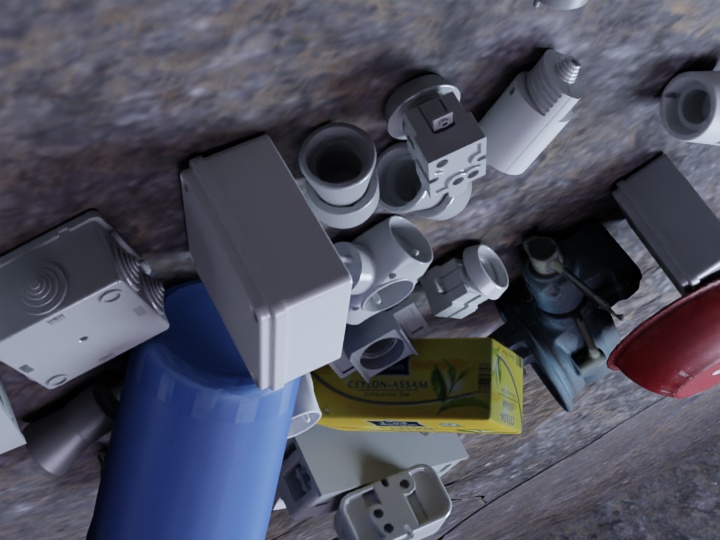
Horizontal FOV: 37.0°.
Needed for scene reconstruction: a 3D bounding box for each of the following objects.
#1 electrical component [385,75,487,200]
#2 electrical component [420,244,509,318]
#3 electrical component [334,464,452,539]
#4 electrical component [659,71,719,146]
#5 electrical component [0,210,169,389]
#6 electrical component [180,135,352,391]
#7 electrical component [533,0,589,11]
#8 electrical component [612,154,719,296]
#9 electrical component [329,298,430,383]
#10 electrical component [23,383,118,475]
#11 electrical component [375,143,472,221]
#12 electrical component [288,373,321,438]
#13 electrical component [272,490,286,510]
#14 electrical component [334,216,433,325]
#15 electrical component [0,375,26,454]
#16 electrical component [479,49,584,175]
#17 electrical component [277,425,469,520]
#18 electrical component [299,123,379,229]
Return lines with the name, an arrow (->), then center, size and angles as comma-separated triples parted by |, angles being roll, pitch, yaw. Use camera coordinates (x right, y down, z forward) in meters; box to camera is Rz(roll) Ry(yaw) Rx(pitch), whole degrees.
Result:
electrical component -> 0.045, -0.081, 0.633 | 0.048, 0.055, 0.066 | -25, 156, -5
electrical component -> 0.087, 0.010, 0.877 | 0.055, 0.048, 0.066 | -32, 157, 29
electrical component -> 0.027, 0.218, 0.956 | 0.095, 0.053, 0.059 | -19, 155, -19
electrical component -> 0.253, -0.118, 0.784 | 0.047, 0.055, 0.055 | -4, 147, -36
electrical component -> -0.167, 0.021, 0.620 | 0.100, 0.048, 0.099 | -28, 157, -1
electrical component -> -0.055, -0.002, 0.620 | 0.056, 0.108, 0.108 | -24, 156, -17
electrical component -> 0.110, -0.168, 0.545 | 0.040, 0.040, 0.078 | -17, 154, -23
electrical component -> 0.275, -0.030, 0.919 | 0.056, 0.108, 0.109 | -36, 156, 11
electrical component -> 0.007, 0.044, 0.834 | 0.081, 0.063, 0.042 | -30, 143, 4
electrical component -> -0.204, 0.112, 0.777 | 0.065, 0.044, 0.044 | -37, 155, 8
electrical component -> 0.041, -0.056, 0.692 | 0.045, 0.045, 0.055 | -41, 154, 27
electrical component -> -0.068, 0.097, 0.845 | 0.044, 0.077, 0.079 | -18, 155, -22
electrical component -> -0.072, 0.193, 1.050 | 0.042, 0.081, 0.063 | 5, 118, -52
electrical component -> 0.000, 0.000, 0.763 | 0.077, 0.044, 0.079 | -42, 153, 29
electrical component -> -0.262, 0.059, 0.580 | 0.105, 0.060, 0.186 | -22, 156, -14
electrical component -> 0.110, -0.102, 0.675 | 0.043, 0.043, 0.081 | -7, 148, -40
electrical component -> -0.002, 0.159, 1.009 | 0.186, 0.105, 0.060 | -4, 147, -42
electrical component -> -0.011, -0.055, 0.639 | 0.045, 0.045, 0.055 | -25, 157, -7
